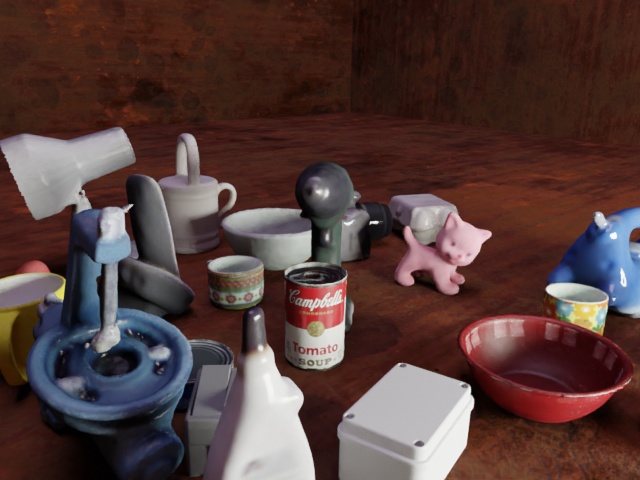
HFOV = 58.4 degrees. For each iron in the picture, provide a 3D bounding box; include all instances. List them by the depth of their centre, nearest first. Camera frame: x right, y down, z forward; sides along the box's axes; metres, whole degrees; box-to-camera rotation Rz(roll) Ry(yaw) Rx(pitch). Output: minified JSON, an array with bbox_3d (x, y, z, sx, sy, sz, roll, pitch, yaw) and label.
[{"bbox_3d":[0.442,0.014,0.808,0.259,0.141,0.118,-11,22,-33],"label":"iron"}]

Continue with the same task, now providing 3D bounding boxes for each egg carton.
[{"bbox_3d":[0.191,-0.042,1.080,0.107,0.069,0.150,-5,19,-18],"label":"egg carton"}]

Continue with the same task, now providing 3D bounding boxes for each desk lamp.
[{"bbox_3d":[-0.354,-0.060,0.862,0.204,0.214,0.117,-8,20,-27],"label":"desk lamp"}]

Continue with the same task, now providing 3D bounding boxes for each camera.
[{"bbox_3d":[0.062,-0.035,0.997,0.137,0.101,0.143,-5,19,-19],"label":"camera"}]

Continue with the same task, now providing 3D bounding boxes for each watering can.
[{"bbox_3d":[-0.230,-0.081,0.967,0.100,0.194,0.173,17,24,40],"label":"watering can"}]

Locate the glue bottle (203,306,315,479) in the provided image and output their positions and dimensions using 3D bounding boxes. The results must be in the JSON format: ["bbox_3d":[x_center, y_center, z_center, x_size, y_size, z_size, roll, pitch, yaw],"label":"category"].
[{"bbox_3d":[-0.041,0.124,0.381,0.078,0.173,0.037,-9,21,-28],"label":"glue bottle"}]

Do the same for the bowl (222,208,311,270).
[{"bbox_3d":[-0.072,0.004,0.911,0.167,0.075,0.167,1,18,0],"label":"bowl"}]

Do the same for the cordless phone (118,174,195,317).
[{"bbox_3d":[-0.235,0.002,0.725,0.147,0.185,0.094,12,21,31],"label":"cordless phone"}]

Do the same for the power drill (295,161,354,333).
[{"bbox_3d":[0.006,0.003,0.703,0.075,0.208,0.229,3,18,5],"label":"power drill"}]

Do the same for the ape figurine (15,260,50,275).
[{"bbox_3d":[-0.331,0.068,0.665,0.077,0.092,0.076,13,22,33],"label":"ape figurine"}]

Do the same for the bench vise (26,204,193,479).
[{"bbox_3d":[-0.193,0.071,0.460,0.206,0.220,0.122,11,20,27],"label":"bench vise"}]

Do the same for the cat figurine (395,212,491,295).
[{"bbox_3d":[0.178,0.012,0.834,0.127,0.118,0.067,9,20,24],"label":"cat figurine"}]
